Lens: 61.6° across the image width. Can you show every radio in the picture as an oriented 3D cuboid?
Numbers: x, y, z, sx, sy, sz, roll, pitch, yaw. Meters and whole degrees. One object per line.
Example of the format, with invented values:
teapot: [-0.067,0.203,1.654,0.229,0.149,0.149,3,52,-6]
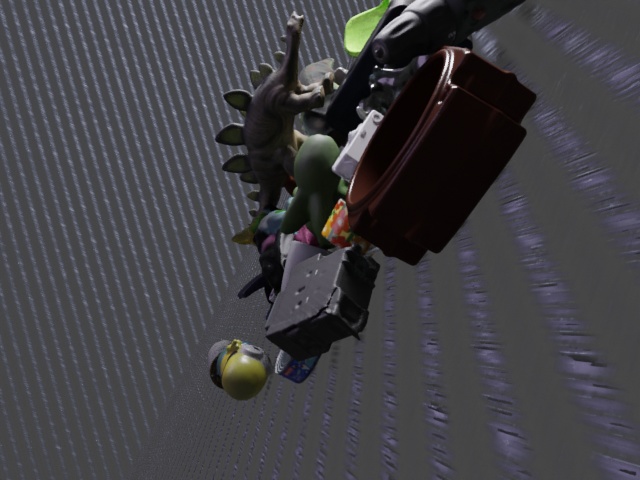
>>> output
radio: [0.113,-0.245,0.820,0.229,0.131,0.073,-54,14,37]

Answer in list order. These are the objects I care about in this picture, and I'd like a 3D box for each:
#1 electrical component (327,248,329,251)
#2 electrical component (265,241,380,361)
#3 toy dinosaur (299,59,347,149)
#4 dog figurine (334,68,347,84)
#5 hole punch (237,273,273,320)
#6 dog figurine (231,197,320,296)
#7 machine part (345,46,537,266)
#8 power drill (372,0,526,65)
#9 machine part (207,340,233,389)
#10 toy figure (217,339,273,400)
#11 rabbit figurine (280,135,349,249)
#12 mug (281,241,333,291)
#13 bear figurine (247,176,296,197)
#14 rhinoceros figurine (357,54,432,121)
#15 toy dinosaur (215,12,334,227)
electrical component: [-0.002,-0.002,0.982,0.078,0.045,0.102,25,88,52]
electrical component: [-0.004,0.074,0.625,0.134,0.058,0.115,-28,28,37]
toy dinosaur: [0.015,-0.321,1.188,0.131,0.192,0.405,-44,46,22]
dog figurine: [0.139,-0.287,0.971,0.190,0.173,0.121,-36,-52,-48]
hole punch: [-0.104,0.095,1.090,0.116,0.092,0.142,-60,6,-14]
dog figurine: [-0.078,0.017,0.939,0.219,0.108,0.191,-17,55,53]
machine part: [0.108,-0.091,0.549,0.201,0.087,0.201,-59,10,19]
power drill: [0.179,-0.267,0.544,0.232,0.086,0.207,-34,-3,-31]
machine part: [-0.193,0.254,1.111,0.079,0.079,0.243,-62,9,-9]
toy figure: [-0.131,0.217,0.904,0.180,0.082,0.089,160,127,-68]
rabbit figurine: [-0.003,-0.071,0.773,0.170,0.121,0.159,64,-138,-58]
mug: [-0.014,0.063,0.777,0.110,0.081,0.107,-169,96,-73]
bear figurine: [-0.049,-0.139,1.147,0.120,0.196,0.132,-55,10,47]
rhinoceros figurine: [0.118,-0.195,0.718,0.190,0.112,0.073,-15,48,65]
toy dinosaur: [-0.086,-0.176,0.996,0.105,0.199,0.470,-55,-22,-55]
